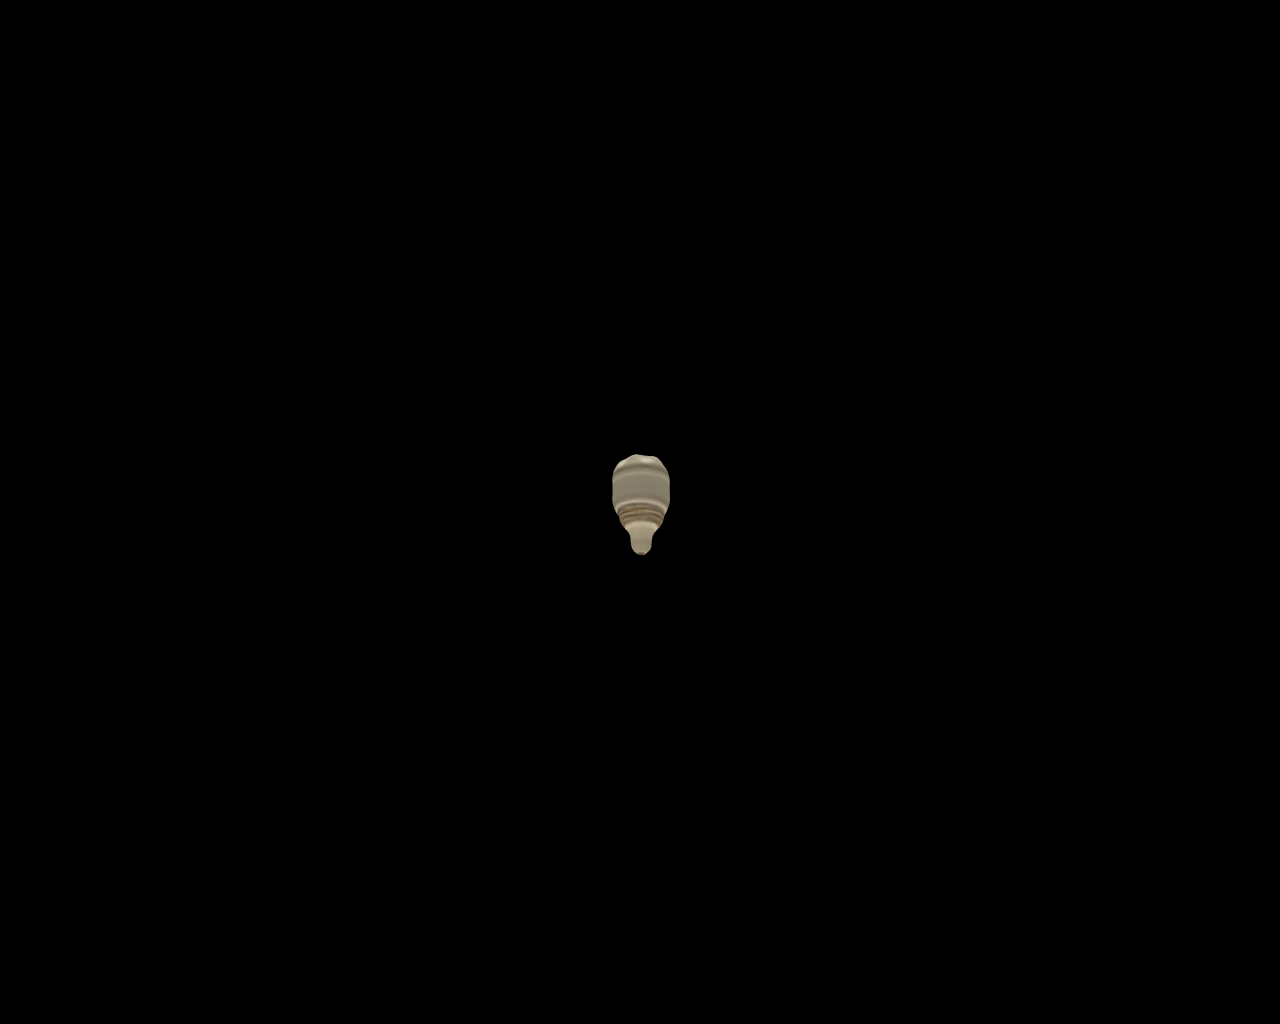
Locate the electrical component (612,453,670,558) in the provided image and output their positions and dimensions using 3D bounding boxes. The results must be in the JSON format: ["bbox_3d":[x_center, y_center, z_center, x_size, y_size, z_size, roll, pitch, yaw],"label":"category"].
[{"bbox_3d":[0.001,-0.003,0.650,0.035,0.061,0.035,0,-23,0],"label":"electrical component"}]
